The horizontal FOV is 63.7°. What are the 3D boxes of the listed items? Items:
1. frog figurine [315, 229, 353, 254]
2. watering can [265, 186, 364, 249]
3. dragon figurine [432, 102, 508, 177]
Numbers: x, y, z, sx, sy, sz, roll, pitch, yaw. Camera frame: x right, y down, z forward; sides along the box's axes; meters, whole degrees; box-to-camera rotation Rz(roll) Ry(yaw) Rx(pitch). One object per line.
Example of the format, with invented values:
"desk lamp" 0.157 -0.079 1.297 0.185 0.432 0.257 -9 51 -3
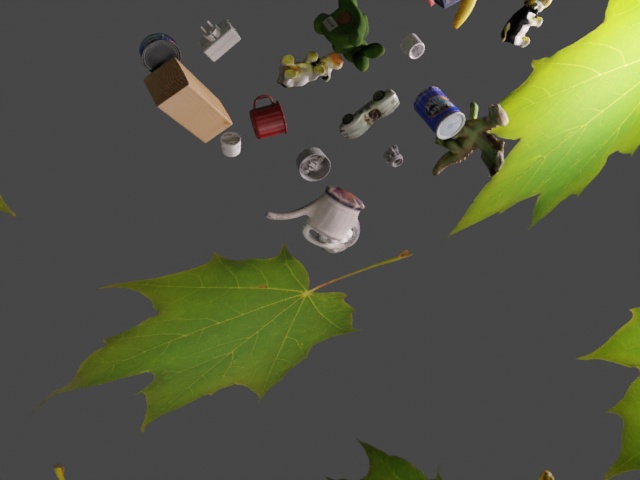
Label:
"frog figurine" 0.060 -0.026 1.914 0.137 0.125 0.156 6 149 -14
"watering can" 0.005 -0.089 1.777 0.345 0.106 0.222 24 107 -25
"dragon figurine" 0.527 -0.313 1.776 0.123 0.247 0.400 -18 143 -24
